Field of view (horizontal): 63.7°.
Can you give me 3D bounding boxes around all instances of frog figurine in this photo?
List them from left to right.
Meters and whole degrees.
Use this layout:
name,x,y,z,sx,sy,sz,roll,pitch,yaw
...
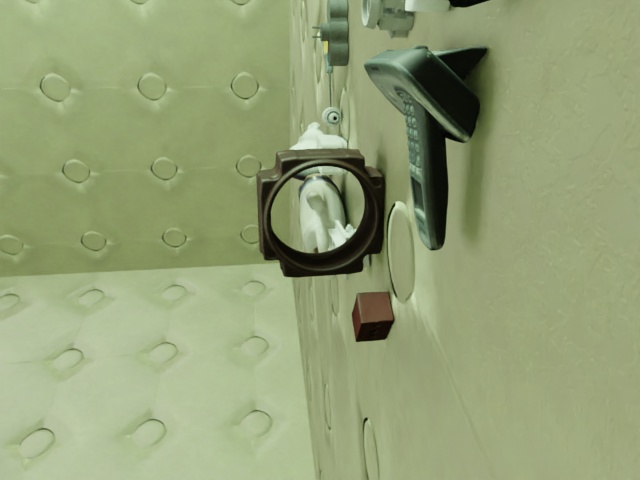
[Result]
name,x,y,z,sx,sy,sz,roll,pitch,yaw
frog figurine,-0.026,-0.240,1.398,0.138,0.123,0.158,20,107,47

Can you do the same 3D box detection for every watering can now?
name,x,y,z,sx,sy,sz,roll,pitch,yaw
watering can,0.003,-0.058,1.144,0.339,0.104,0.230,79,-177,-53
